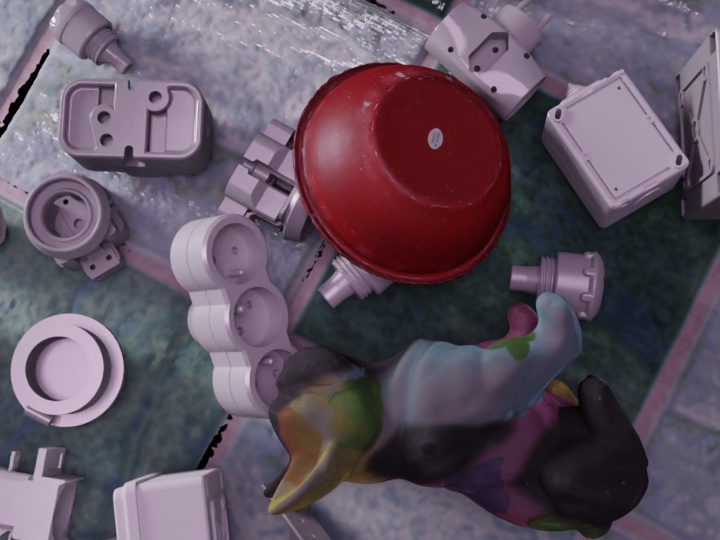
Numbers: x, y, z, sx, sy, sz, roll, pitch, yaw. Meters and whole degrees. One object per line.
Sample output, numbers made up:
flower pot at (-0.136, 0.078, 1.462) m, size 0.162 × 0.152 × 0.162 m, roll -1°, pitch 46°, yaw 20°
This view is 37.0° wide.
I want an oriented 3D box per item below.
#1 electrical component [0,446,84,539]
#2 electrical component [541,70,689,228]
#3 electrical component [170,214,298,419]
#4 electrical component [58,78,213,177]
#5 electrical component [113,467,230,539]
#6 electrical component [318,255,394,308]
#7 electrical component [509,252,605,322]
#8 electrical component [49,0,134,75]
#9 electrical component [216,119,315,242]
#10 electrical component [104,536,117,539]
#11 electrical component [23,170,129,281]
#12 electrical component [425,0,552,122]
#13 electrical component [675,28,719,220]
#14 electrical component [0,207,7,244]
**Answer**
electrical component at (-0.224, 0.156, 0.713) m, size 0.064 × 0.042 × 0.081 m, roll 9°, pitch 82°, yaw 5°
electrical component at (0.168, -0.086, 0.738) m, size 0.062 × 0.061 × 0.096 m, roll -30°, pitch 76°, yaw -4°
electrical component at (-0.090, 0.033, 0.718) m, size 0.052 × 0.074 × 0.138 m, roll -26°, pitch 103°, yaw -41°
electrical component at (-0.151, -0.096, 0.735) m, size 0.095 × 0.059 × 0.053 m, roll 2°, pitch 83°, yaw 0°
electrical component at (-0.113, 0.182, 0.676) m, size 0.056 × 0.108 × 0.108 m, roll -7°, pitch 83°, yaw -3°
electrical component at (0.000, 0.000, 0.732) m, size 0.062 × 0.043 × 0.043 m, roll -40°, pitch 85°, yaw -4°
electrical component at (0.133, 0.009, 0.731) m, size 0.062 × 0.048 × 0.048 m, roll 7°, pitch 83°, yaw 8°
electrical component at (-0.186, -0.161, 0.756) m, size 0.061 × 0.035 × 0.035 m, roll 40°, pitch 84°, yaw 2°
electrical component at (-0.053, -0.054, 0.732) m, size 0.057 × 0.058 × 0.078 m, roll 29°, pitch 84°, yaw 6°
electrical component at (-0.174, 0.214, 0.693) m, size 0.057 × 0.058 × 0.078 m, roll -17°, pitch 39°, yaw 4°
electrical component at (-0.194, -0.033, 0.729) m, size 0.058 × 0.057 × 0.078 m, roll -31°, pitch 84°, yaw -4°
electrical component at (0.100, -0.158, 0.752) m, size 0.077 × 0.043 × 0.079 m, roll 44°, pitch 84°, yaw 5°
electrical component at (0.250, -0.093, 0.712) m, size 0.056 × 0.108 × 0.108 m, roll -1°, pitch 83°, yaw 2°
electrical component at (-0.278, -0.028, 0.739) m, size 0.061 × 0.035 × 0.035 m, roll -11°, pitch 83°, yaw 1°
